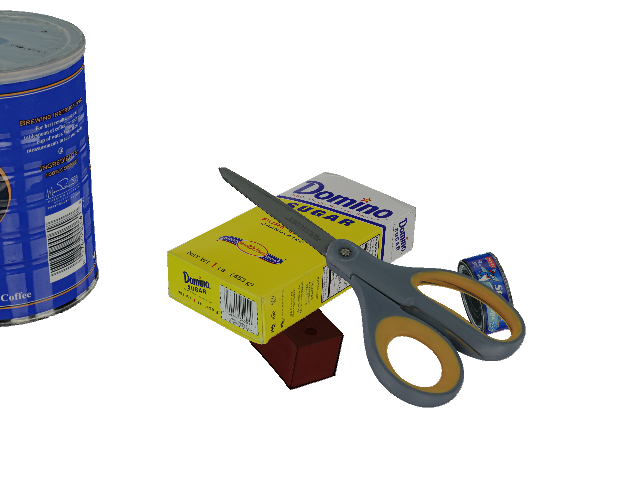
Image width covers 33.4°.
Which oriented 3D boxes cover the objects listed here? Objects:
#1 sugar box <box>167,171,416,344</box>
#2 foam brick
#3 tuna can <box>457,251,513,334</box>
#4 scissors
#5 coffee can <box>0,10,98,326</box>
[{"bbox_3d":[-0.017,0.007,0.784,0.093,0.048,0.175,25,40,32],"label":"sugar box"},{"bbox_3d":[-0.023,0.091,0.995,0.052,0.051,0.078,-13,38,-32],"label":"foam brick"},{"bbox_3d":[0.175,0.057,1.138,0.033,0.086,0.086,-14,1,-6],"label":"tuna can"},{"bbox_3d":[0.012,0.026,0.585,0.202,0.096,0.016,23,-40,12],"label":"scissors"},{"bbox_3d":[-0.173,-0.040,0.568,0.103,0.140,0.103,2,28,-1],"label":"coffee can"}]
